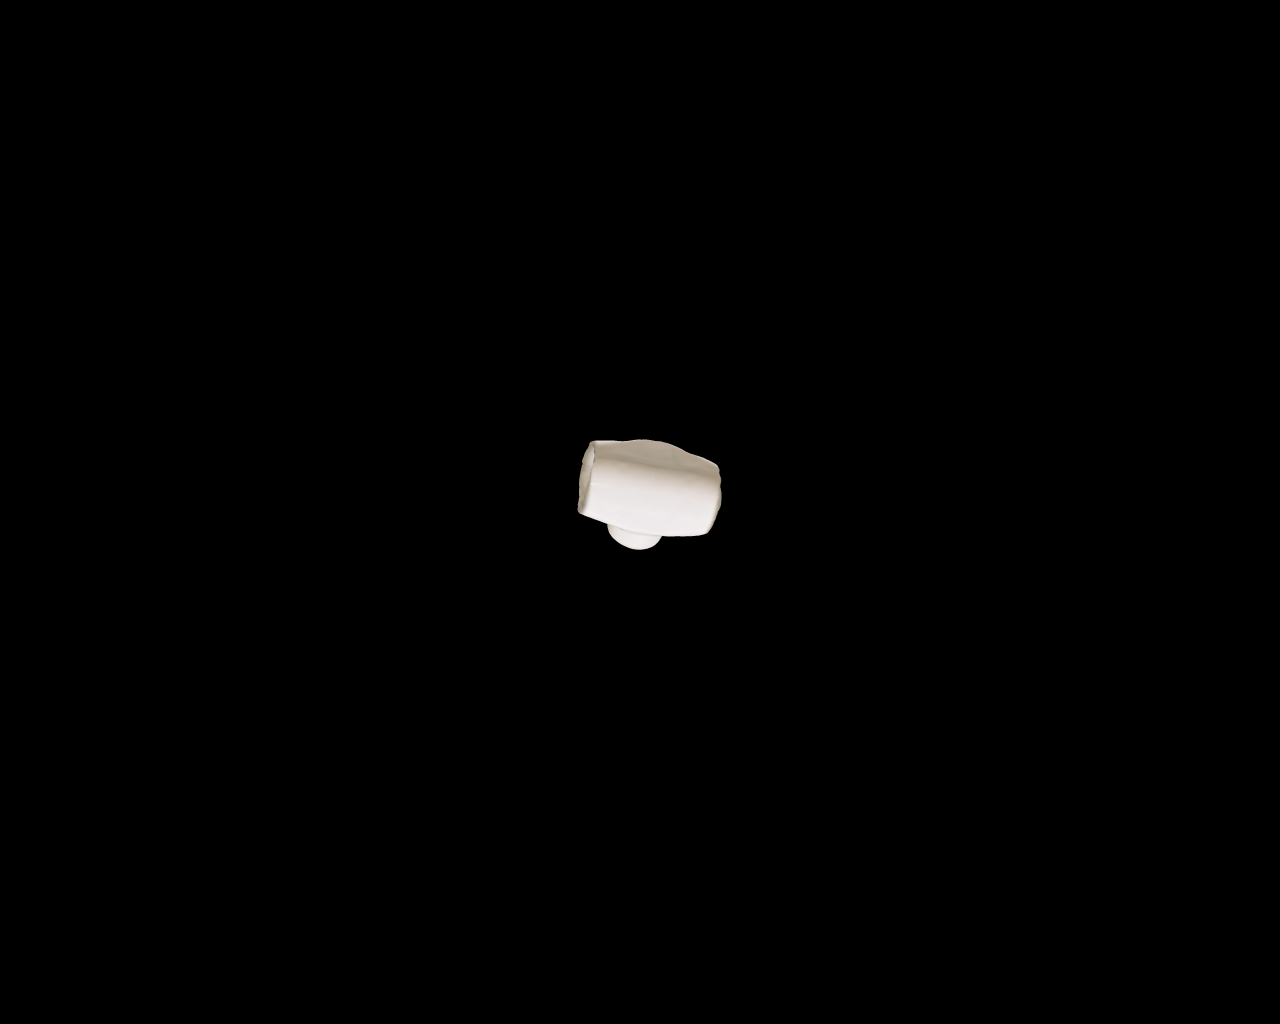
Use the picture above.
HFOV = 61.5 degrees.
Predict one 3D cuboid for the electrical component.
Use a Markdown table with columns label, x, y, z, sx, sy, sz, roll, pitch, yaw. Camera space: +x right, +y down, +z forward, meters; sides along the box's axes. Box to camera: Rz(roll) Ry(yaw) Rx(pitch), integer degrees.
| label | x | y | z | sx | sy | sz | roll | pitch | yaw |
| --- | --- | --- | --- | --- | --- | --- | --- | --- | --- |
| electrical component | 0.001 | -0.003 | 0.650 | 0.077 | 0.044 | 0.079 | 10 | -43 | -11 |
